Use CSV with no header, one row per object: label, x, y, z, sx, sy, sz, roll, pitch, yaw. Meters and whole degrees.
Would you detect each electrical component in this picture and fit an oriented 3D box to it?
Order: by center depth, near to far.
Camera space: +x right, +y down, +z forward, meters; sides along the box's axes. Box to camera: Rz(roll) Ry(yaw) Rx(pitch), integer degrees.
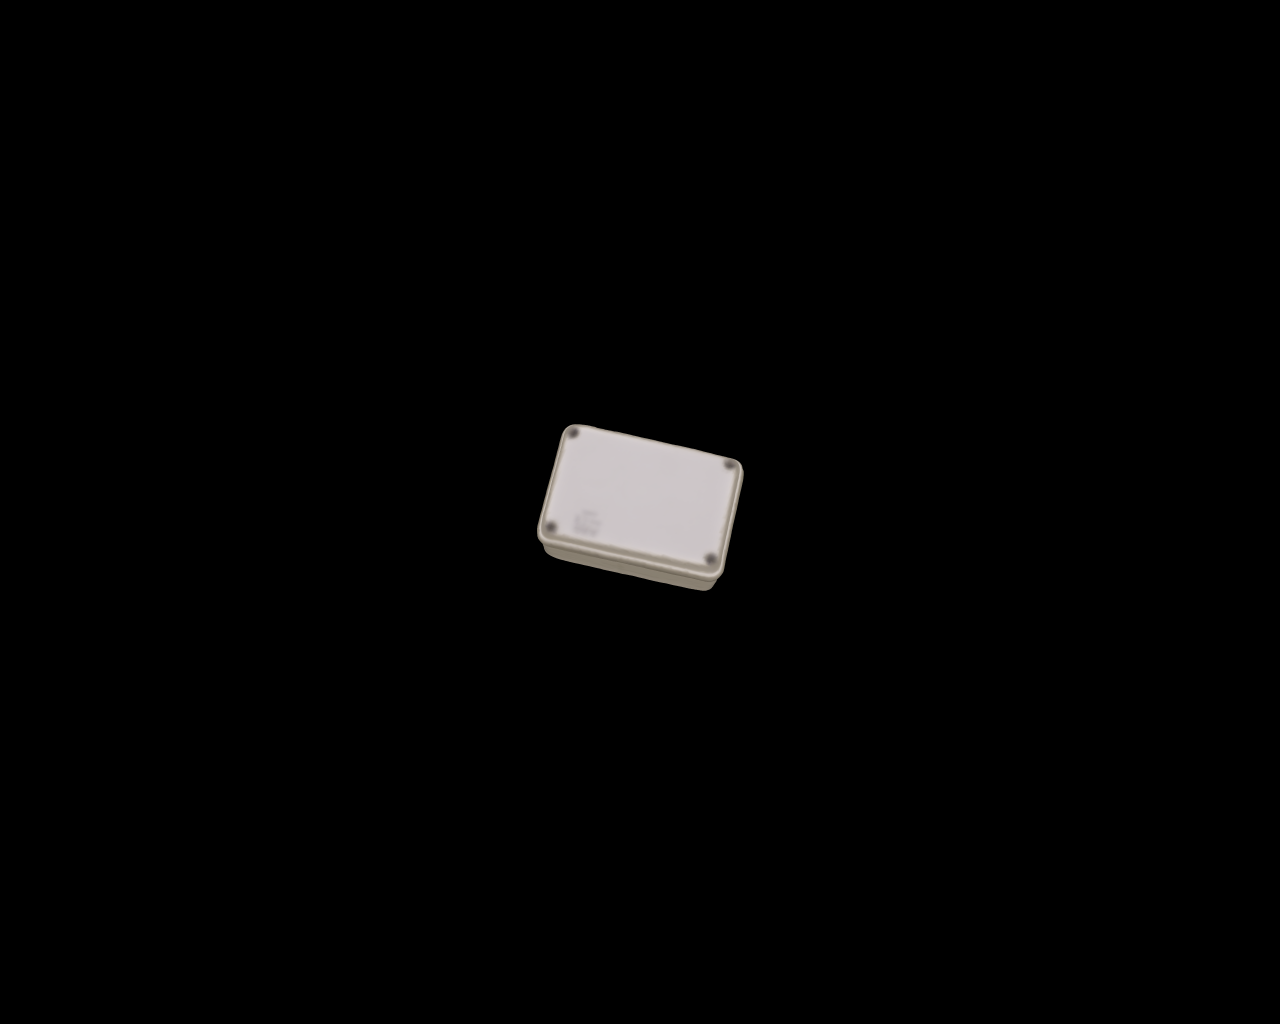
electrical component,0.001,-0.003,0.650,0.113,0.078,0.057,13,-15,4
